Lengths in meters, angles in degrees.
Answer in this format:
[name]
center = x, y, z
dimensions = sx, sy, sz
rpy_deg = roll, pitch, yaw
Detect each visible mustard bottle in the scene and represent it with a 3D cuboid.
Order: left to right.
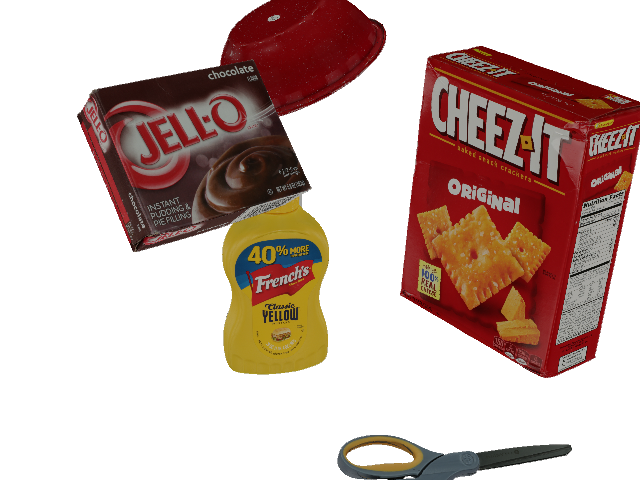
[mustard bottle]
center = -0.040, 0.026, 0.966
dimensions = 0.096, 0.192, 0.058
rpy_deg = -4, 24, -11

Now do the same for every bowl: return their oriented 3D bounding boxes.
[bowl]
center = -0.028, -0.171, 0.925
dimensions = 0.162, 0.055, 0.162
rpy_deg = -20, 31, 13

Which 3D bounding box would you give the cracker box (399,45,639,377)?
[cracker box]
center = 0.147, -0.024, 0.828
dimensions = 0.071, 0.214, 0.164
rpy_deg = -18, 34, -36

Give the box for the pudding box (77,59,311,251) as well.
[pudding box]
center = -0.073, -0.052, 0.625
dimensions = 0.113, 0.090, 0.039
rpy_deg = -18, -10, -37

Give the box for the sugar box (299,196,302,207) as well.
[sugar box]
center = -0.048, 0.010, 1.248
dimensions = 0.048, 0.176, 0.093
rpy_deg = 0, 18, 9

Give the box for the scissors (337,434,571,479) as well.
[scissors]
center = 0.114, 0.199, 0.875
dimensions = 0.201, 0.016, 0.096
rpy_deg = 6, 43, -3
